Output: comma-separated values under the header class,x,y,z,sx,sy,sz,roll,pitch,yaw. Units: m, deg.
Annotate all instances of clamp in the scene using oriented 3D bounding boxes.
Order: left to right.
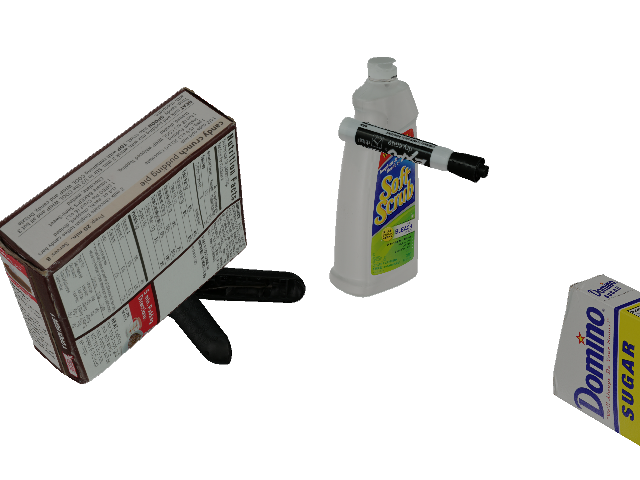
class,x,y,z,sx,sy,sz,roll,pitch,yaw
clamp,-0.100,0.034,0.836,0.172,0.039,0.120,27,30,29

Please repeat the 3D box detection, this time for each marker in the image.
class,x,y,z,sx,sy,sz,roll,pitch,yaw
marker,0.069,-0.068,0.800,0.121,0.020,0.020,20,9,26

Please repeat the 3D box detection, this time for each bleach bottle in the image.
class,x,y,z,sx,sy,sz,roll,pitch,yaw
bleach bottle,0.060,-0.071,1.154,0.102,0.251,0.068,-19,29,-35

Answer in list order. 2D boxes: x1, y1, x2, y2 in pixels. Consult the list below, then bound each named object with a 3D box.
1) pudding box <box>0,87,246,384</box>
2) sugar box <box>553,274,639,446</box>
class,x,y,z,sx,sy,sz,roll,pitch,yaw
pudding box,-0.084,-0.001,0.478,0.039,0.090,0.113,32,59,24
sugar box,0.240,0.100,0.721,0.048,0.093,0.176,-15,30,-38
